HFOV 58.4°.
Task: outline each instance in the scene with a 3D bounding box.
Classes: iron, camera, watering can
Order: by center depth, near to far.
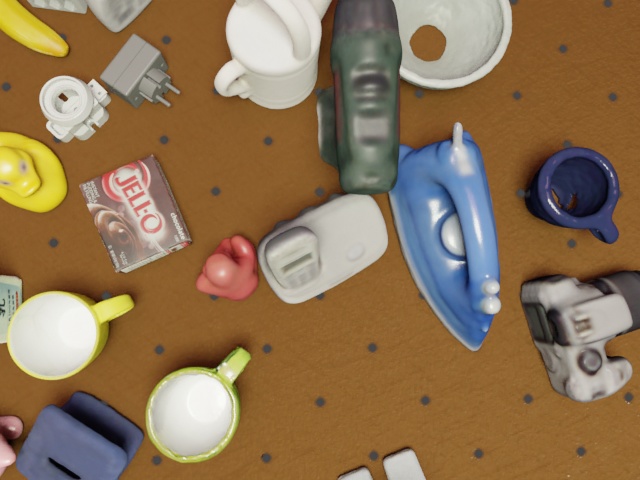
[{"bbox_3d":[-0.045,-0.225,0.611,0.101,0.194,0.173,24,84,-1],"label":"watering can"},{"bbox_3d":[0.159,0.000,0.629,0.118,0.141,0.258,-14,86,-4],"label":"iron"},{"bbox_3d":[0.322,0.097,0.650,0.137,0.100,0.143,-17,86,-5],"label":"camera"}]

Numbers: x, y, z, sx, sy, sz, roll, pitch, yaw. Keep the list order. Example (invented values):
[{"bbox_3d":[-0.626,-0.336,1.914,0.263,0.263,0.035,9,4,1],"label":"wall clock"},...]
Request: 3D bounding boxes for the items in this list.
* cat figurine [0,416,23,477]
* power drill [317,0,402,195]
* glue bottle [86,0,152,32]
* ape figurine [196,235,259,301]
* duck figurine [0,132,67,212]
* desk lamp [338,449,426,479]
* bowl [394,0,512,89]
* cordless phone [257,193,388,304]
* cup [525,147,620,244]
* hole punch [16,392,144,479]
[{"bbox_3d":[-0.370,0.213,0.589,0.128,0.117,0.067,25,84,-1],"label":"cat figurine"},{"bbox_3d":[0.039,-0.154,0.603,0.075,0.208,0.230,-3,85,-3],"label":"power drill"},{"bbox_3d":[-0.231,-0.294,0.617,0.037,0.173,0.078,43,84,2],"label":"glue bottle"},{"bbox_3d":[-0.104,0.033,0.635,0.078,0.092,0.076,-28,87,-5],"label":"ape figurine"},{"bbox_3d":[-0.340,-0.081,0.634,0.077,0.086,0.104,-43,88,-6],"label":"duck figurine"},{"bbox_3d":[0.099,0.343,0.557,0.118,0.213,0.203,-22,86,-5],"label":"desk lamp"},{"bbox_3d":[0.136,-0.250,0.685,0.167,0.074,0.167,0,85,-3],"label":"bowl"},{"bbox_3d":[0.005,0.002,0.598,0.147,0.185,0.094,-32,87,-6],"label":"cordless phone"},{"bbox_3d":[0.289,-0.043,0.664,0.092,0.095,0.118,-36,87,-6],"label":"cup"},{"bbox_3d":[-0.257,0.232,0.607,0.108,0.091,0.101,33,84,0],"label":"hole punch"}]
